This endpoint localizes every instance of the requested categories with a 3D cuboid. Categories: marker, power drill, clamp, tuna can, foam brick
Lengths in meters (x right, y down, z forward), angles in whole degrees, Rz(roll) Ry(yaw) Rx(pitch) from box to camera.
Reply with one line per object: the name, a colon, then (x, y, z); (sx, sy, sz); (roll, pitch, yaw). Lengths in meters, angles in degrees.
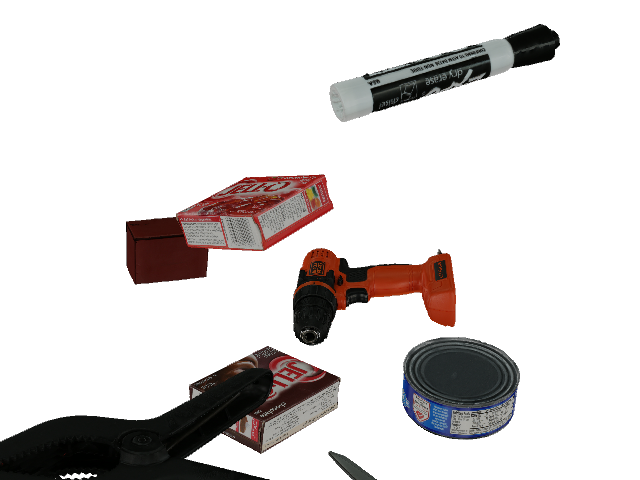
marker: (0.063, -0.083, 0.524); (0.121, 0.020, 0.020); (-18, 5, -14)
power drill: (0.062, 0.064, 1.241); (0.187, 0.057, 0.184); (1, 28, 4)
clamp: (-0.095, 0.119, 0.585); (0.209, 0.036, 0.165); (-1, 21, -15)
tuna can: (0.104, 0.109, 0.795); (0.086, 0.034, 0.086); (1, 29, -1)
foam brick: (-0.160, 0.009, 1.109); (0.078, 0.051, 0.053); (-5, 22, -18)

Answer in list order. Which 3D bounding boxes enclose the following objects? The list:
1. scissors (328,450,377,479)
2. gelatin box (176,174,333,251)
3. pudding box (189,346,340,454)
scissors: (0.085, 0.154, 0.525); (0.096, 0.016, 0.202); (-2, 23, -23)
gelatin box: (-0.048, -0.021, 0.760); (0.089, 0.030, 0.073); (3, 26, 46)
pudding box: (-0.050, 0.143, 0.974); (0.090, 0.039, 0.113); (18, 28, 34)
